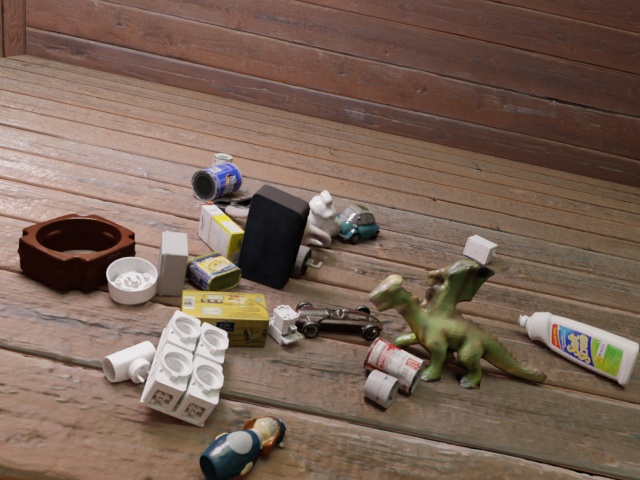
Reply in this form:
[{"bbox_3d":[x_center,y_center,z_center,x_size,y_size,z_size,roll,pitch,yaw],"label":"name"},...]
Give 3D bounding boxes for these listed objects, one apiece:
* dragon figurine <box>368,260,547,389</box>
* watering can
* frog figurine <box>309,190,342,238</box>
[{"bbox_3d":[0.292,0.161,1.051,0.410,0.239,0.124,8,18,-5],"label":"dragon figurine"},{"bbox_3d":[-0.136,-0.055,1.419,0.349,0.105,0.221,19,-13,14],"label":"watering can"},{"bbox_3d":[0.005,-0.076,1.516,0.123,0.157,0.139,-7,29,-42],"label":"frog figurine"}]
